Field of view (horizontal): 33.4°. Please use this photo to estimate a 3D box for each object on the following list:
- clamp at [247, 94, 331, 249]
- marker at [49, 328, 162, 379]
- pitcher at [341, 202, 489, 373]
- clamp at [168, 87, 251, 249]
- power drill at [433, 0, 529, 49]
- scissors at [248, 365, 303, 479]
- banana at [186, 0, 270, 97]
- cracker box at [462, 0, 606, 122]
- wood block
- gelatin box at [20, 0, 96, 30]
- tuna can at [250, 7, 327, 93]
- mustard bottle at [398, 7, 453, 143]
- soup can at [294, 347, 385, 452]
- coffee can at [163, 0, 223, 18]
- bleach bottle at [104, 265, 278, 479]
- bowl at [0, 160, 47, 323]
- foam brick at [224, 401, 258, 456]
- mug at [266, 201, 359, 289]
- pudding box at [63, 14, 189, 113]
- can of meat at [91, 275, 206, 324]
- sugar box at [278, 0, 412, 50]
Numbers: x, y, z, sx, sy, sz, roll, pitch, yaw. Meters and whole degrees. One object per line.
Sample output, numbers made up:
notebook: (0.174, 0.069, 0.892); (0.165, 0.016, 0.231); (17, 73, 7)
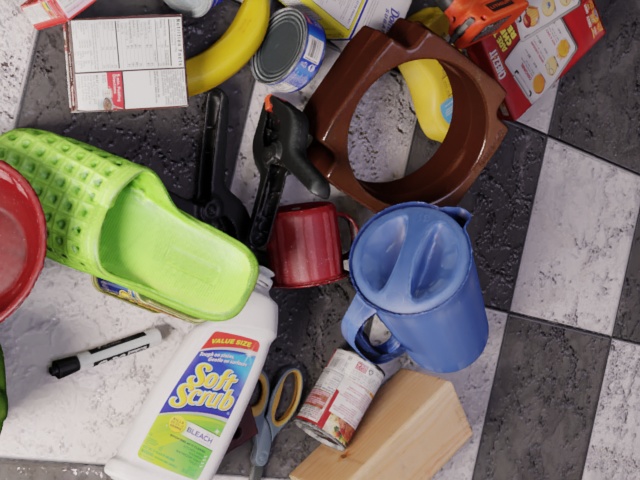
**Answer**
clamp: (-0.045, -0.076, 1.126); (0.039, 0.120, 0.171); (28, 35, -37)
marker: (-0.214, 0.113, 1.066); (0.120, 0.020, 0.020); (-17, 107, -37)
pitcher: (0.117, 0.074, 1.221); (0.242, 0.149, 0.145); (58, 30, -59)
clamp: (-0.118, -0.042, 1.110); (0.164, 0.036, 0.210); (-46, 125, -26)
power drill: (0.155, -0.321, 1.232); (0.184, 0.057, 0.188); (-31, 80, -35)
scissors: (-0.079, 0.230, 1.197); (0.096, 0.016, 0.201); (33, 76, -36)
banana: (-0.108, -0.198, 1.100); (0.069, 0.037, 0.197); (43, 66, -12)
cracker box: (0.259, -0.278, 1.364); (0.213, 0.072, 0.164); (-43, 120, -26)
wood block: (0.076, 0.256, 1.279); (0.205, 0.091, 0.090); (-39, 118, -28)
gelatin box: (-0.221, -0.231, 0.974); (0.089, 0.073, 0.030); (-46, 118, -25)
tuna can: (-0.033, -0.199, 1.125); (0.033, 0.086, 0.086); (20, 84, -42)
mustard bottle: (0.149, -0.179, 1.294); (0.096, 0.058, 0.191); (-47, 124, -39)
soup can: (0.023, 0.184, 1.240); (0.068, 0.069, 0.102); (44, 68, -35)
coffee can: (-0.095, -0.297, 1.050); (0.140, 0.103, 0.103); (-41, 120, -28)
bleach bottle: (-0.116, 0.136, 1.069); (0.102, 0.068, 0.250); (27, 72, -10)
bowl: (-0.304, 0.007, 0.920); (0.055, 0.162, 0.162); (62, 47, -78)
foam brick: (-0.109, 0.182, 1.141); (0.052, 0.051, 0.078); (-28, 114, -33)
mug: (-0.008, 0.001, 1.172); (0.117, 0.093, 0.081); (-11, 99, -25)
pudding box: (-0.184, -0.168, 1.017); (0.113, 0.039, 0.090); (-6, 100, -21)
can of meat: (-0.161, 0.042, 1.057); (0.102, 0.084, 0.057); (27, 79, -39)
sugar box: (0.021, -0.275, 1.186); (0.176, 0.048, 0.093); (32, 76, -42)
